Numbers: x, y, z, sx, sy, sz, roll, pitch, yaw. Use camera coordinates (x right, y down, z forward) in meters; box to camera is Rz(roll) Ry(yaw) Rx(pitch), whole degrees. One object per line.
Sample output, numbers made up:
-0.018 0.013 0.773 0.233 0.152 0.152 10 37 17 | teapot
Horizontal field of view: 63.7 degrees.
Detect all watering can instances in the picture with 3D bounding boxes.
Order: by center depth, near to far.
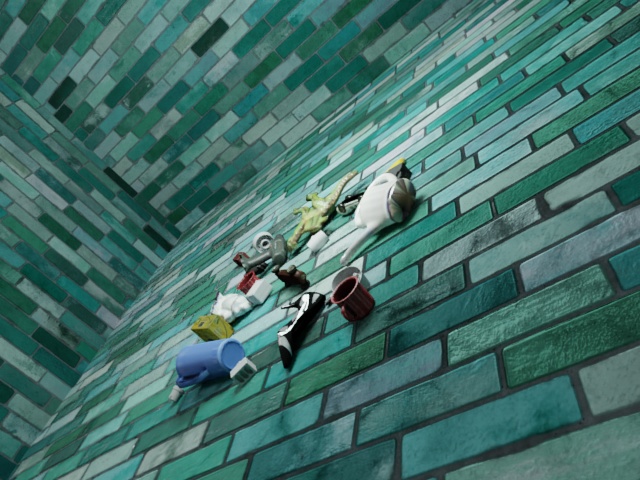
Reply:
0.185 -0.076 1.638 0.223 0.103 0.354 -14 48 52 | watering can

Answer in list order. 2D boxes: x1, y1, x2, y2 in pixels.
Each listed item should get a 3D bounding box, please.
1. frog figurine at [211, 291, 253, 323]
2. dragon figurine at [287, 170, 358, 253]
-0.327 0.263 1.987 0.159 0.120 0.140 0 24 12 | frog figurine
0.006 -0.102 2.031 0.406 0.121 0.248 -43 24 19 | dragon figurine
